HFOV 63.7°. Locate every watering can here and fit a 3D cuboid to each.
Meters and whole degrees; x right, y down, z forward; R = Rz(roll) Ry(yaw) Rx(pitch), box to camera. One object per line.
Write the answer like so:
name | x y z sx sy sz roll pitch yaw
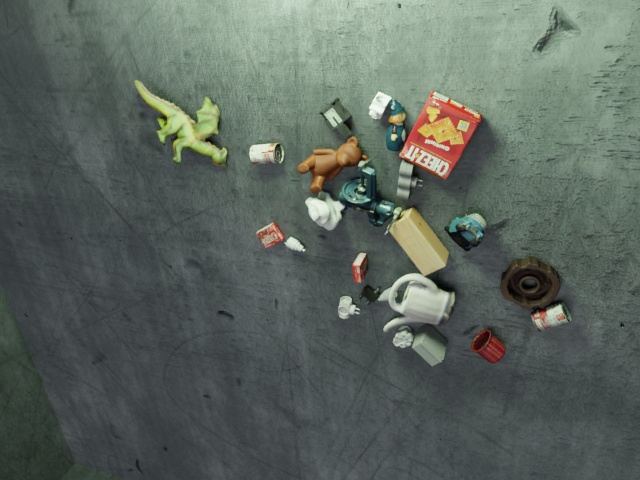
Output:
watering can | 0.348 0.246 1.822 0.225 0.106 0.339 17 136 8

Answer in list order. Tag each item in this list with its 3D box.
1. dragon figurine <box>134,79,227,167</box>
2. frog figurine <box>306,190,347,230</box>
dragon figurine | -0.464 -0.424 1.826 0.241 0.124 0.405 -24 108 13
frog figurine | 0.005 -0.088 1.748 0.121 0.162 0.136 -32 102 35
